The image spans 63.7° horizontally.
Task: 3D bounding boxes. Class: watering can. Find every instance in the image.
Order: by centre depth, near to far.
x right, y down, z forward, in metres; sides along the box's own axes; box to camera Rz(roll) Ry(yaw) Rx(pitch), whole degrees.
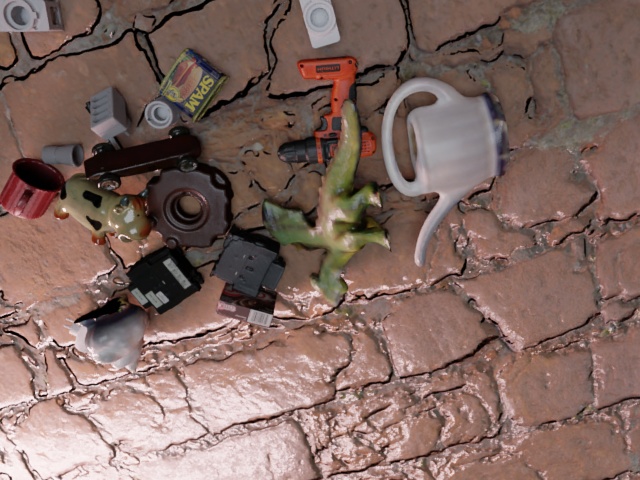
[{"bbox_3d":[0.235,-0.129,0.937,0.224,0.343,0.105,-13,19,4],"label":"watering can"}]

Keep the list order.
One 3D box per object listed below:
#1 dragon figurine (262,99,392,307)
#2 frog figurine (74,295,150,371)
[{"bbox_3d":[0.003,-0.049,0.964,0.242,0.403,0.125,-11,27,14],"label":"dragon figurine"},{"bbox_3d":[-0.404,0.208,1.052,0.122,0.157,0.140,-8,21,22],"label":"frog figurine"}]
